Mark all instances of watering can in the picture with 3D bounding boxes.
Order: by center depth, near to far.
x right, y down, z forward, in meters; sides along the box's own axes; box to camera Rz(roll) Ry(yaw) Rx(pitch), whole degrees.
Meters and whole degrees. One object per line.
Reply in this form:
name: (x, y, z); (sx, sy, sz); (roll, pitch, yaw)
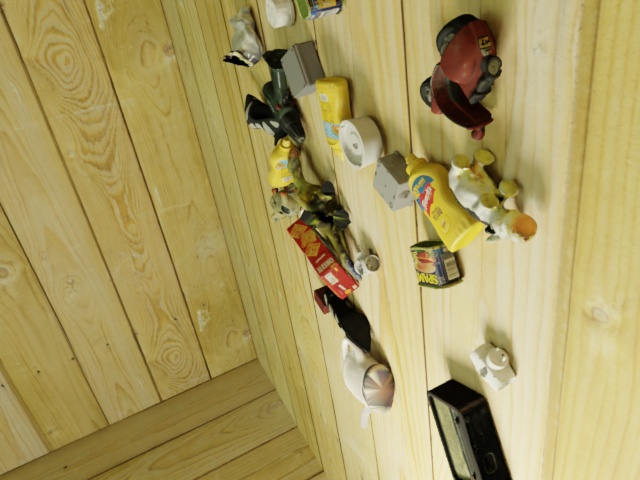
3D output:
watering can: (0.146, 0.457, 1.563); (0.225, 0.104, 0.344); (16, 123, 66)

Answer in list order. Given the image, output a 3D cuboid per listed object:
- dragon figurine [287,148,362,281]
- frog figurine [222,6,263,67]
dragon figurine: (0.004, -0.074, 1.477); (0.243, 0.122, 0.409); (-128, 12, -86)
frog figurine: (-0.221, -0.609, 1.549); (0.137, 0.122, 0.160); (-177, 104, -78)
